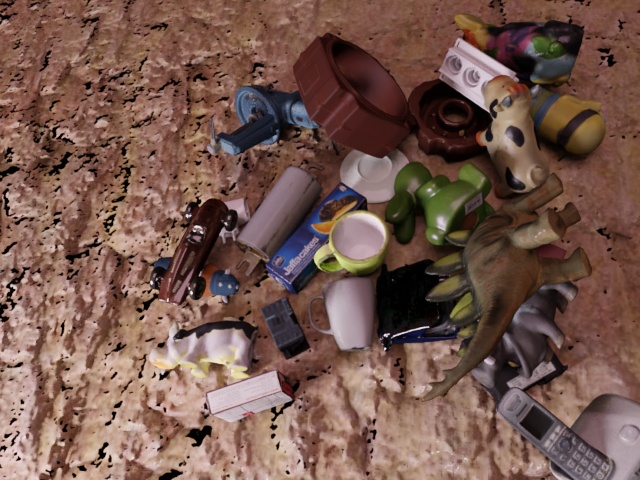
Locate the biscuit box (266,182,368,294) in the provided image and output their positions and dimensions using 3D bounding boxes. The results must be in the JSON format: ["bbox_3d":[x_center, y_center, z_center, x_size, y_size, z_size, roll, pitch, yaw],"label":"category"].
[{"bbox_3d":[-0.002,-0.003,0.917,0.063,0.059,0.202,35,74,23],"label":"biscuit box"}]

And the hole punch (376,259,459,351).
[{"bbox_3d":[0.153,0.102,0.838,0.116,0.092,0.142,-19,60,35],"label":"hole punch"}]

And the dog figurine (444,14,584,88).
[{"bbox_3d":[0.344,-0.352,0.983,0.219,0.108,0.191,13,22,10],"label":"dog figurine"}]

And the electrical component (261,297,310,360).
[{"bbox_3d":[-0.055,0.131,0.828,0.048,0.119,0.075,-26,66,-5],"label":"electrical component"}]

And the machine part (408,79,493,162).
[{"bbox_3d":[0.249,-0.226,0.991,0.179,0.056,0.179,-3,64,6],"label":"machine part"}]

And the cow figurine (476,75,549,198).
[{"bbox_3d":[0.315,-0.171,0.873,0.085,0.127,0.194,-20,93,-10],"label":"cow figurine"}]

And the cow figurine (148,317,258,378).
[{"bbox_3d":[-0.186,0.165,0.859,0.167,0.068,0.098,2,59,6],"label":"cow figurine"}]

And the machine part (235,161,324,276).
[{"bbox_3d":[-0.071,-0.043,0.939,0.079,0.079,0.243,26,71,20],"label":"machine part"}]

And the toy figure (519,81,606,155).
[{"bbox_3d":[0.409,-0.212,0.944,0.180,0.082,0.089,34,69,21],"label":"toy figure"}]

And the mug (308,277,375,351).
[{"bbox_3d":[0.038,0.120,0.841,0.110,0.080,0.107,-8,71,-2],"label":"mug"}]

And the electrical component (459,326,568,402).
[{"bbox_3d":[0.275,0.163,0.794,0.115,0.058,0.134,-26,63,-6],"label":"electrical component"}]

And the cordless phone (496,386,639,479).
[{"bbox_3d":[0.340,0.243,0.715,0.184,0.088,0.146,40,76,17],"label":"cordless phone"}]

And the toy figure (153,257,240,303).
[{"bbox_3d":[-0.208,0.064,0.919,0.155,0.064,0.058,11,29,9],"label":"toy figure"}]

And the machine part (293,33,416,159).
[{"bbox_3d":[0.063,-0.254,0.943,0.087,0.201,0.201,-41,51,34],"label":"machine part"}]

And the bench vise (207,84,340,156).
[{"bbox_3d":[-0.096,-0.216,0.993,0.224,0.128,0.240,32,55,29],"label":"bench vise"}]

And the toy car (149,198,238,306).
[{"bbox_3d":[-0.209,0.013,0.889,0.089,0.053,0.202,15,59,11],"label":"toy car"}]

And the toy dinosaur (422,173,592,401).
[{"bbox_3d":[0.244,0.035,0.713,0.198,0.471,0.105,-31,98,34],"label":"toy dinosaur"}]

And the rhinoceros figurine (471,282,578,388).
[{"bbox_3d":[0.277,0.119,0.742,0.112,0.073,0.190,28,71,18],"label":"rhinoceros figurine"}]

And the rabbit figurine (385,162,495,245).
[{"bbox_3d":[0.185,-0.061,0.907,0.159,0.121,0.170,-42,47,-5],"label":"rabbit figurine"}]
